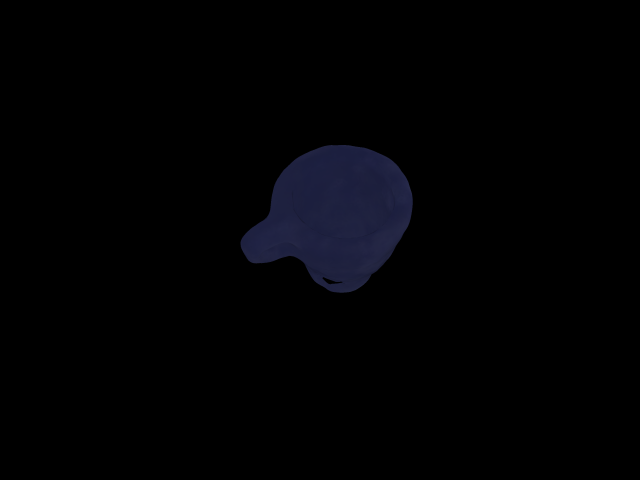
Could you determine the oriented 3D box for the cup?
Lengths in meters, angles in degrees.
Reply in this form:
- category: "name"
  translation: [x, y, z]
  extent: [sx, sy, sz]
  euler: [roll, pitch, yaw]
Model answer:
- category: "cup"
  translation: [0.004, 0.001, 0.400]
  extent: [0.118, 0.095, 0.091]
  euler: [-26, 60, -16]
